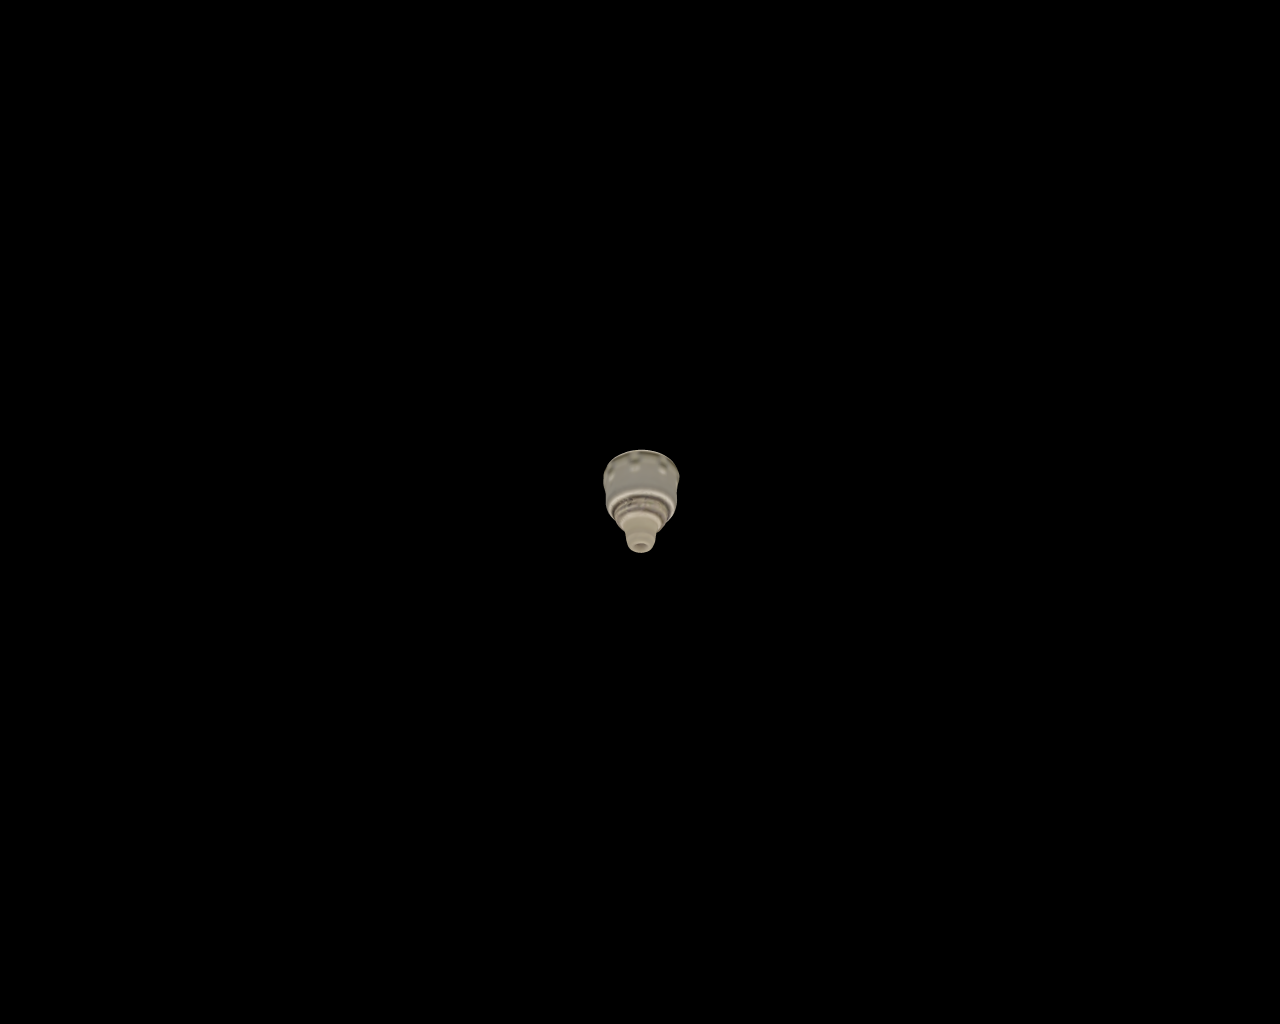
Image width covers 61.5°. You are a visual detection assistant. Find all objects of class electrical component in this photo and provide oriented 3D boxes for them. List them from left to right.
[{"bbox_3d":[0.001,-0.003,0.650,0.048,0.062,0.048,0,-38,0],"label":"electrical component"}]
